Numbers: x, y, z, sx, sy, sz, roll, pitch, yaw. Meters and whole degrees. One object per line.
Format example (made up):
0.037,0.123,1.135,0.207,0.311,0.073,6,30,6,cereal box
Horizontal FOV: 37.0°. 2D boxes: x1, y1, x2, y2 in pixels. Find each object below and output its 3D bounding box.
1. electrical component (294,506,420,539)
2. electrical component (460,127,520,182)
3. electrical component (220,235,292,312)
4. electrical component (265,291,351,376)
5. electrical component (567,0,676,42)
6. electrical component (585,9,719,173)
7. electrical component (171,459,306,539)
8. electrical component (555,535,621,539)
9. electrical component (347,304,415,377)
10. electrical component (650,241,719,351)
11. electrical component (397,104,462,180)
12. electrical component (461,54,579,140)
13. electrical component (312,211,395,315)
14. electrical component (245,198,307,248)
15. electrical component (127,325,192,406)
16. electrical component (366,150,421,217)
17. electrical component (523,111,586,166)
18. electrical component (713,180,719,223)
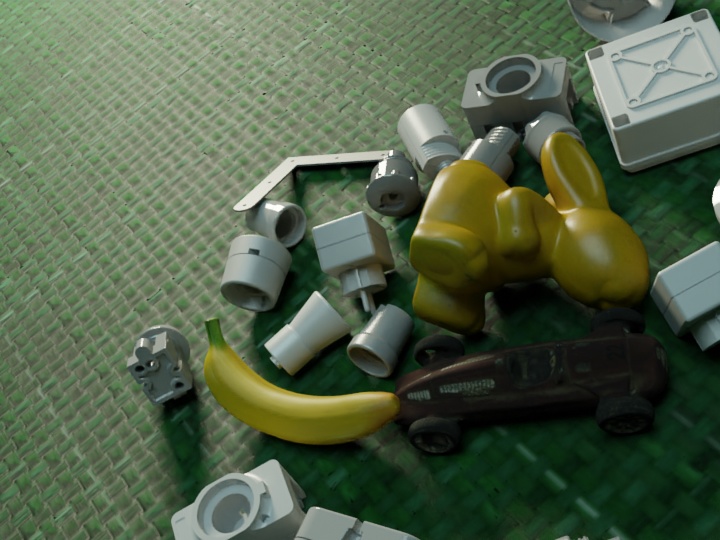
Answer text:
-0.002,0.204,0.718,0.095,0.053,0.059,8,57,33,electrical component
0.108,-0.090,0.920,0.043,0.043,0.081,19,63,38,electrical component
-0.092,0.004,0.938,0.055,0.055,0.047,-2,55,26,electrical component
-0.045,0.055,0.880,0.065,0.044,0.044,-42,46,-4,electrical component
0.232,-0.264,0.970,0.099,0.099,0.064,-21,39,10,electrical component
0.253,-0.148,0.885,0.109,0.056,0.108,-18,46,13,electrical component
-0.085,0.184,0.778,0.089,0.055,0.050,-29,45,2,electrical component
0.137,0.183,0.677,0.061,0.035,0.035,-22,46,6,electrical component
0.018,0.055,0.848,0.040,0.040,0.046,11,53,34,electrical component
0.242,0.030,0.738,0.047,0.065,0.076,-29,74,3,electrical component
0.066,-0.108,0.958,0.043,0.043,0.081,-28,45,4,electrical component
0.140,-0.151,0.948,0.089,0.055,0.050,-4,51,25,electrical component
0.000,0.000,0.891,0.047,0.066,0.076,-18,75,13,electrical component
-0.078,-0.045,0.983,0.046,0.040,0.040,21,64,44,electrical component
-0.169,0.077,0.913,0.048,0.066,0.055,-27,26,5,electrical component
0.031,-0.081,0.954,0.048,0.048,0.062,-13,41,17,electrical component
0.168,-0.101,0.900,0.043,0.043,0.062,-34,46,-2,electrical component
0.299,-0.042,0.774,0.080,0.051,0.080,-15,47,16,electrical component
